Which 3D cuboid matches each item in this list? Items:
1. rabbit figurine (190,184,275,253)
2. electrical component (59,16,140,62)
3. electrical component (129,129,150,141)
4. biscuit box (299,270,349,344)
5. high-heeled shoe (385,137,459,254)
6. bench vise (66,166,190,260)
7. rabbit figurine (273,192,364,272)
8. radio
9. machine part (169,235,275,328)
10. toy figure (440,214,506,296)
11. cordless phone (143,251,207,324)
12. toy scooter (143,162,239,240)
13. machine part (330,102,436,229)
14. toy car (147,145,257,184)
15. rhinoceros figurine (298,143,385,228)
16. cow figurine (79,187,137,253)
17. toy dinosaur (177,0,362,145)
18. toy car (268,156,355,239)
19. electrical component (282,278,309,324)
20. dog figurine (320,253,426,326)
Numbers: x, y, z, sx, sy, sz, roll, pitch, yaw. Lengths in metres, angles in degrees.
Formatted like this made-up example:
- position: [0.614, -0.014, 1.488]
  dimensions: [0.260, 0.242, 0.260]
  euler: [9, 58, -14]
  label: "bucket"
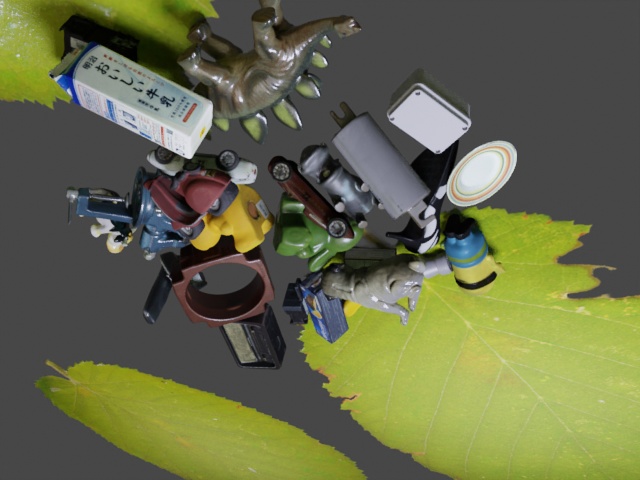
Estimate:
- position: [-0.201, -0.038, 1.061]
  dimensions: [0.173, 0.122, 0.162]
  euler: [-24, 119, 30]
  label: "rabbit figurine"
- position: [-0.361, -0.283, 0.885]
  dimensions: [0.115, 0.058, 0.134]
  euler: [21, 139, -6]
  label: "electrical component"
- position: [-0.319, -0.215, 0.975]
  dimensions: [0.094, 0.021, 0.063]
  euler: [28, 137, -14]
  label: "electrical component"
- position: [0.012, 0.159, 1.255]
  dimensions: [0.059, 0.063, 0.202]
  euler: [33, 152, 37]
  label: "biscuit box"
- position: [0.214, -0.072, 0.965]
  dimensions: [0.145, 0.086, 0.248]
  euler: [3, 132, -37]
  label: "high-heeled shoe"
- position: [-0.376, -0.059, 1.069]
  dimensions: [0.240, 0.129, 0.223]
  euler: [6, 136, -29]
  label: "bench vise"
- position: [-0.002, -0.003, 1.058]
  dimensions: [0.170, 0.121, 0.159]
  euler: [4, 143, -11]
  label: "rabbit figurine"
- position: [-0.174, 0.253, 1.415]
  dimensions: [0.131, 0.073, 0.229]
  euler: [2, 138, 14]
  label: "radio"
- position: [-0.212, 0.088, 1.185]
  dimensions: [0.201, 0.087, 0.201]
  euler: [-17, 130, -3]
  label: "machine part"
- position: [0.285, 0.032, 1.033]
  dimensions: [0.089, 0.082, 0.180]
  euler: [-37, 129, 1]
  label: "toy figure"
- position: [-0.343, 0.133, 1.244]
  dimensions: [0.089, 0.184, 0.146]
  euler: [3, 138, 13]
  label: "cordless phone"
- position: [-0.235, -0.081, 0.942]
  dimensions: [0.135, 0.075, 0.184]
  euler: [41, 133, -16]
  label: "toy scooter"
- position: [0.099, -0.119, 0.875]
  dimensions: [0.243, 0.079, 0.079]
  euler: [52, 132, 0]
  label: "machine part"
- position: [-0.216, -0.137, 0.984]
  dimensions: [0.202, 0.056, 0.073]
  euler: [6, 176, 6]
  label: "toy car"
- position: [0.040, -0.100, 0.948]
  dimensions: [0.073, 0.112, 0.190]
  euler: [-43, 134, 12]
  label: "rhinoceros figurine"
- position: [-0.448, -0.040, 1.176]
  dimensions: [0.098, 0.068, 0.167]
  euler: [-3, 137, 11]
  label: "cow figurine"
- position: [-0.125, -0.241, 0.835]
  dimensions: [0.472, 0.105, 0.198]
  euler: [-7, 140, 38]
  label: "toy dinosaur"
- position: [-0.016, -0.070, 0.959]
  dimensions: [0.053, 0.089, 0.202]
  euler: [-43, 94, 8]
  label: "toy car"
- position: [-0.056, 0.138, 1.254]
  dimensions: [0.048, 0.075, 0.119]
  euler: [-2, 141, 17]
  label: "electrical component"
- position: [0.099, 0.071, 1.053]
  dimensions: [0.191, 0.121, 0.172]
  euler: [16, 128, 3]
  label: "dog figurine"
